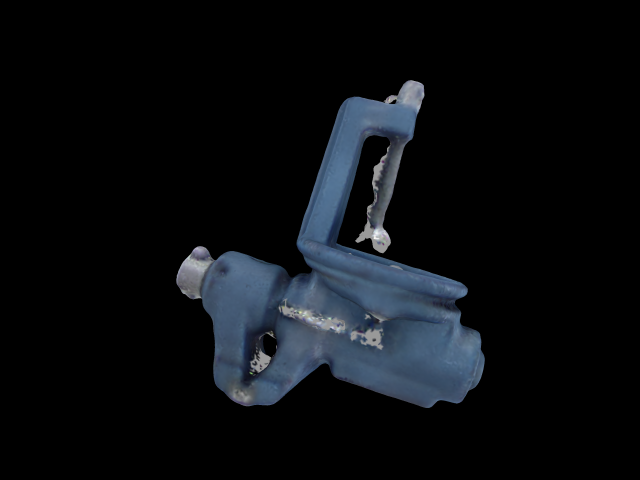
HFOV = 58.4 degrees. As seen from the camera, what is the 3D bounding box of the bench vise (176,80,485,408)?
[{"bbox_3d":[0.005,0.001,0.388,0.207,0.220,0.121,0,0,-9],"label":"bench vise"}]
